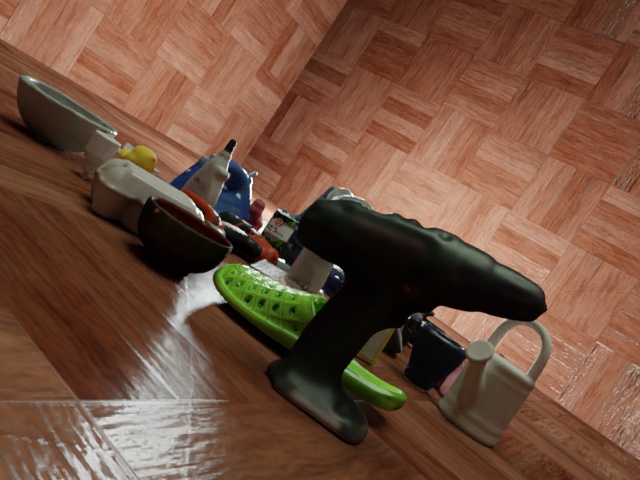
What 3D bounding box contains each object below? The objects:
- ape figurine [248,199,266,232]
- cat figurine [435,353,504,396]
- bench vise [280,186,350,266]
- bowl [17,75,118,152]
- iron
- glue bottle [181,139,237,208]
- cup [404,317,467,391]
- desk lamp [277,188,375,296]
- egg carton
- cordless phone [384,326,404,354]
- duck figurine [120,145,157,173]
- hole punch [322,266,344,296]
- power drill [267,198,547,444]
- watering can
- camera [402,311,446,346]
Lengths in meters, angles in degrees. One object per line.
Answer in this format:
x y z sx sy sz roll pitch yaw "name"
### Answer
-0.166 -0.060 1.382 0.077 0.092 0.076 34 3 9 "ape figurine"
0.278 0.242 1.024 0.128 0.117 0.067 32 3 -25 "cat figurine"
-0.036 -0.044 1.273 0.206 0.219 0.122 35 4 33 "bench vise"
-0.426 -0.194 0.941 0.167 0.074 0.167 33 3 -2 "bowl"
-0.228 -0.122 1.243 0.118 0.141 0.259 35 3 23 "iron"
-0.207 -0.117 1.088 0.078 0.173 0.037 35 4 33 "glue bottle"
0.171 0.190 0.943 0.117 0.095 0.092 35 4 31 "cup"
0.010 0.004 1.065 0.118 0.213 0.203 33 3 -17 "desk lamp"
-0.226 -0.046 0.752 0.151 0.069 0.107 32 4 -31 "egg carton"
0.160 0.118 1.099 0.094 0.185 0.148 34 3 2 "cordless phone"
-0.284 -0.103 0.885 0.104 0.086 0.078 35 3 27 "duck figurine"
0.057 0.093 1.312 0.101 0.091 0.108 30 4 -45 "hole punch"
0.058 0.073 0.532 0.229 0.208 0.076 34 3 9 "power drill"
0.269 0.201 0.858 0.100 0.194 0.173 35 3 26 "watering can"
0.226 0.199 1.306 0.136 0.101 0.143 35 3 21 "camera"
